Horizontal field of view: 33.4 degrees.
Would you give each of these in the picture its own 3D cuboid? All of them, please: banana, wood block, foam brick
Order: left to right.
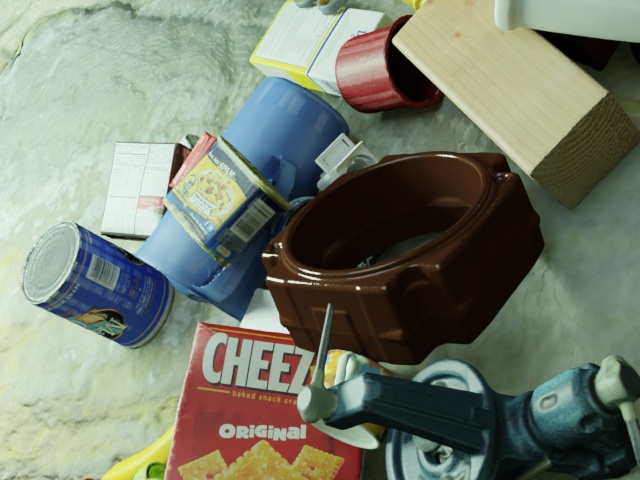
[{"bbox_3d":[-0.155,0.209,1.099,0.198,0.037,0.069,-45,25,13],"label":"banana"},{"bbox_3d":[0.167,-0.133,0.924,0.090,0.090,0.206,-47,52,12],"label":"wood block"},{"bbox_3d":[0.227,-0.196,0.952,0.078,0.051,0.053,35,92,40],"label":"foam brick"}]

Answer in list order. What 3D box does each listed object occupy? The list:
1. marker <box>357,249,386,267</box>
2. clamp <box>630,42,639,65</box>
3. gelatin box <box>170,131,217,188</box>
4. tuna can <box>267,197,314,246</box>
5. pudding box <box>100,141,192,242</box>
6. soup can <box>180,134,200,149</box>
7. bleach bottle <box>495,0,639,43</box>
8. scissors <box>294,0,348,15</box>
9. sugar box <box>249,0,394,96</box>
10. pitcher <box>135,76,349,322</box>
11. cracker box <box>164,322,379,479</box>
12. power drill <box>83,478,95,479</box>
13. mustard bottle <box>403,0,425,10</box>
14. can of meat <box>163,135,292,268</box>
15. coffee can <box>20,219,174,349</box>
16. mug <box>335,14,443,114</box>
[{"bbox_3d":[0.047,0.017,1.029,0.121,0.020,0.020,-54,41,4],"label":"marker"},{"bbox_3d":[0.297,-0.199,0.900,0.120,0.039,0.171,12,72,43],"label":"clamp"},{"bbox_3d":[-0.112,-0.067,1.184,0.073,0.089,0.030,-57,39,1],"label":"gelatin box"},{"bbox_3d":[-0.007,0.001,1.015,0.034,0.086,0.086,10,73,61],"label":"tuna can"},{"bbox_3d":[-0.196,-0.054,1.206,0.090,0.039,0.113,5,81,30],"label":"pudding box"},{"bbox_3d":[-0.164,-0.067,1.253,0.102,0.068,0.068,-45,42,14],"label":"soup can"},{"bbox_3d":[0.272,-0.191,0.835,0.251,0.068,0.102,16,60,18],"label":"bleach bottle"},{"bbox_3d":[0.035,-0.329,1.227,0.096,0.016,0.201,-1,51,40],"label":"scissors"},{"bbox_3d":[0.005,-0.215,1.197,0.176,0.048,0.093,25,81,46],"label":"sugar box"},{"bbox_3d":[-0.070,-0.043,1.100,0.149,0.145,0.243,29,84,27],"label":"pitcher"},{"bbox_3d":[-0.044,0.187,0.910,0.164,0.072,0.213,7,66,5],"label":"cracker box"},{"bbox_3d":[-0.204,0.314,0.981,0.057,0.184,0.187,-41,34,22],"label":"power drill"},{"bbox_3d":[0.115,-0.305,1.134,0.096,0.058,0.191,-27,50,35],"label":"mustard bottle"},{"bbox_3d":[-0.089,-0.035,0.996,0.084,0.057,0.102,-46,49,3],"label":"can of meat"},{"bbox_3d":[-0.251,0.051,1.209,0.103,0.140,0.103,-24,51,33],"label":"coffee can"},{"bbox_3d":[0.076,-0.179,1.081,0.082,0.093,0.117,-5,31,48],"label":"mug"}]
